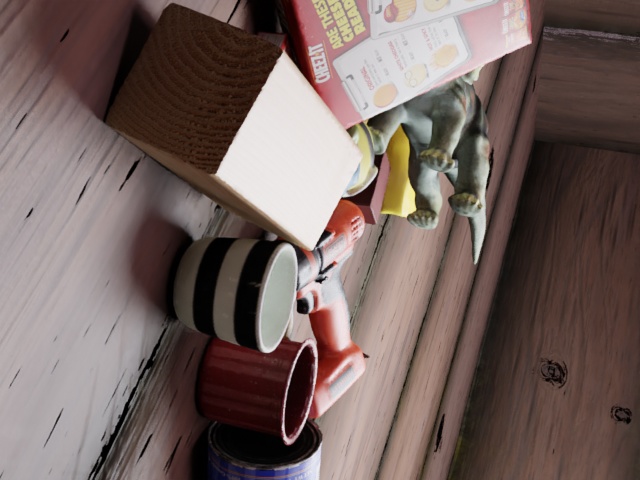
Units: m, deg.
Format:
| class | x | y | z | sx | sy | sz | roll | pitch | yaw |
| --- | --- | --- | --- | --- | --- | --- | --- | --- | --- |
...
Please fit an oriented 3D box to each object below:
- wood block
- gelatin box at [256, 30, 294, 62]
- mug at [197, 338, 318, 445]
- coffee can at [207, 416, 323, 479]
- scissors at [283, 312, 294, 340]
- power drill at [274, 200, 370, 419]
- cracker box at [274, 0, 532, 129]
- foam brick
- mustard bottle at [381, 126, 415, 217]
| class | x | y | z | sx | sy | sz | roll | pitch | yaw |
| --- | --- | --- | --- | --- | --- | --- | --- | --- | --- |
| wood block | -0.051 | -0.071 | 0.746 | 0.091 | 0.090 | 0.206 | -63 | 160 | -4 |
| gelatin box | -0.045 | -0.119 | 0.900 | 0.073 | 0.030 | 0.089 | 73 | 30 | -59 |
| mug | -0.052 | 0.124 | 0.935 | 0.117 | 0.081 | 0.093 | 26 | 74 | -74 |
| coffee can | -0.053 | 0.235 | 0.963 | 0.102 | 0.103 | 0.140 | -48 | 145 | -63 |
| scissors | -0.035 | 0.123 | 1.119 | 0.201 | 0.016 | 0.096 | 57 | 47 | -68 |
| power drill | -0.013 | 0.074 | 1.022 | 0.184 | 0.057 | 0.188 | -37 | 133 | -45 |
| cracker box | 0.072 | -0.210 | 0.925 | 0.072 | 0.213 | 0.164 | 56 | -12 | 44 |
| foam brick | 0.046 | -0.064 | 1.227 | 0.051 | 0.053 | 0.078 | 67 | 36 | -63 |
| mustard bottle | 0.118 | -0.128 | 1.439 | 0.096 | 0.058 | 0.191 | -6 | 105 | -74 |
